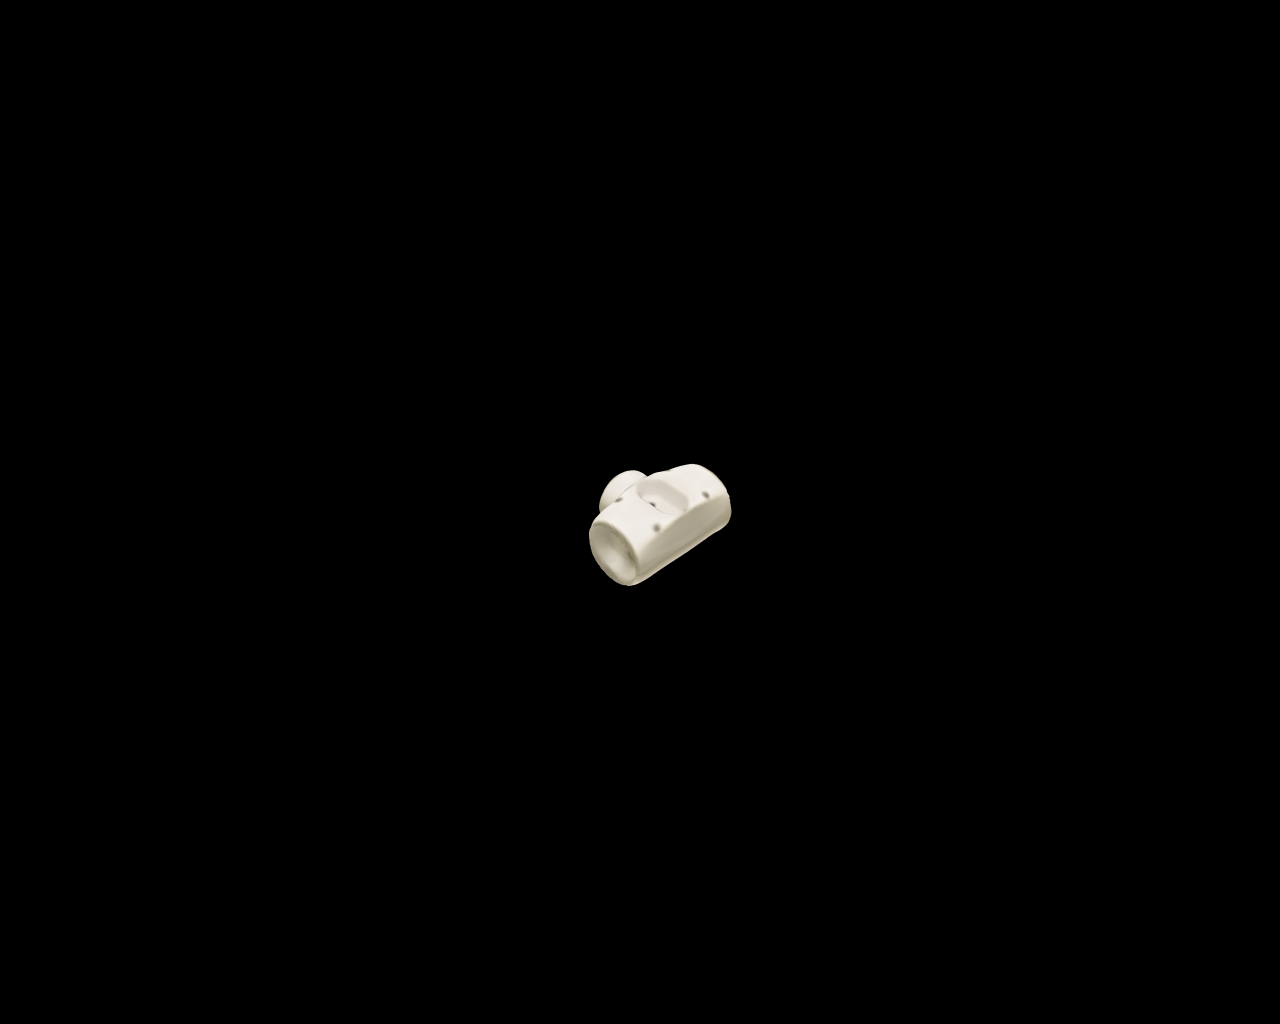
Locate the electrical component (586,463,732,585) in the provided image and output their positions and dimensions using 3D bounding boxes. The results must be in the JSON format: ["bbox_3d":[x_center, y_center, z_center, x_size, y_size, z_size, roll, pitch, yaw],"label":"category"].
[{"bbox_3d":[0.001,-0.003,0.650,0.077,0.043,0.079,-31,51,-30],"label":"electrical component"}]
